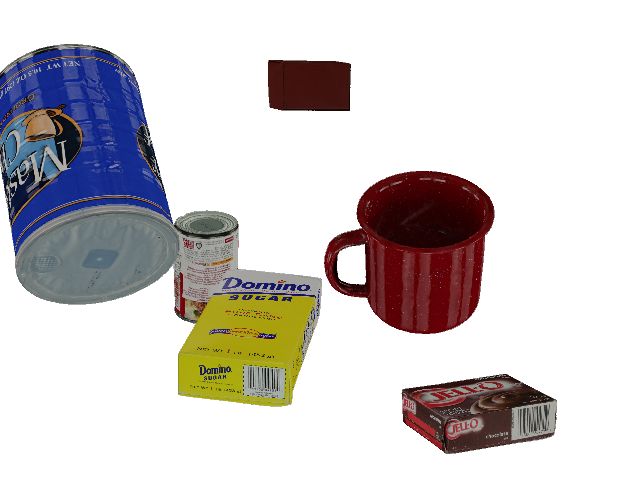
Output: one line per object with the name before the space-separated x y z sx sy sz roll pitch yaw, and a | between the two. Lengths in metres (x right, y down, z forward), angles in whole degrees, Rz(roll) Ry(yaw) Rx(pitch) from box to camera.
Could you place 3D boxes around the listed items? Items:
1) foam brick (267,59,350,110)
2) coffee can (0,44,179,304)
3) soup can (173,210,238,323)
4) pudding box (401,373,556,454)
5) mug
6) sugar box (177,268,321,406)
foam brick | -0.012 -0.165 1.134 0.078 0.051 0.053 -2 12 -19
coffee can | -0.158 -0.043 0.705 0.102 0.140 0.103 -14 -31 -9
soup can | -0.120 0.027 1.118 0.068 0.102 0.068 2 23 -1
pudding box | 0.142 0.154 0.962 0.113 0.039 0.090 -3 10 -20
mug | 0.060 0.013 0.743 0.117 0.081 0.093 -10 39 -8
sugar box | -0.056 0.078 0.917 0.093 0.048 0.176 6 24 6
